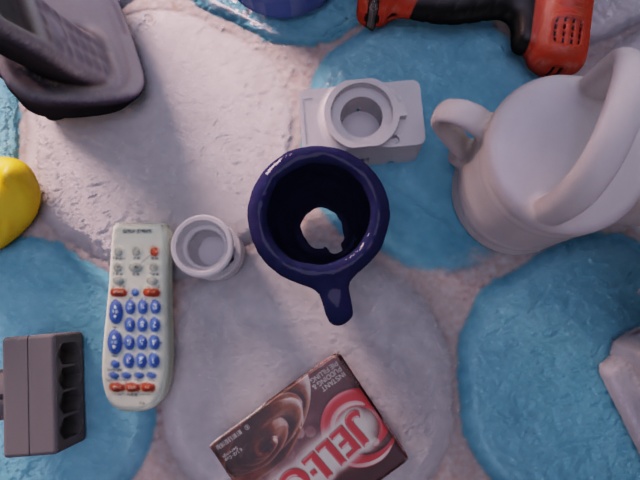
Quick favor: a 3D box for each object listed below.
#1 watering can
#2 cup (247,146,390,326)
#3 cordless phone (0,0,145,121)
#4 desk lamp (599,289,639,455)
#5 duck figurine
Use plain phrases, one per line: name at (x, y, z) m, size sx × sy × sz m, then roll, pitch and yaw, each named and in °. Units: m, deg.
watering can at (0.157, -0.050, 0.358) m, size 0.172 × 0.194 × 0.101 m, roll 3°, pitch 83°, yaw 2°
cup at (0.004, 0.001, 0.406) m, size 0.091 × 0.095 × 0.118 m, roll -13°, pitch 83°, yaw 0°
cordless phone at (-0.203, -0.170, 0.388) m, size 0.094 × 0.185 × 0.147 m, roll -24°, pitch 83°, yaw -1°
desk lamp at (0.260, 0.079, 0.329) m, size 0.118 × 0.213 × 0.203 m, roll -24°, pitch 83°, yaw -1°
duck figurine at (-0.271, -0.031, 0.423) m, size 0.104 × 0.086 × 0.077 m, roll -24°, pitch 83°, yaw -1°
